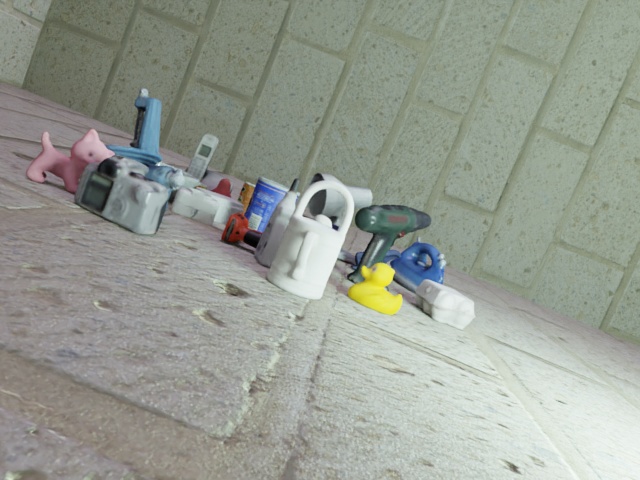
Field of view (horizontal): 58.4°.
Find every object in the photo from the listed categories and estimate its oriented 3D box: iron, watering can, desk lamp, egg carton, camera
[{"bbox_3d":[0.295,0.078,1.597,0.119,0.141,0.257,20,6,-20],"label":"iron"},{"bbox_3d":[-0.011,-0.009,0.972,0.101,0.194,0.172,20,6,-20],"label":"watering can"},{"bbox_3d":[0.047,-0.064,1.589,0.204,0.213,0.117,19,7,-30],"label":"desk lamp"},{"bbox_3d":[0.278,0.143,1.294,0.107,0.069,0.150,21,6,-17],"label":"egg carton"},{"bbox_3d":[-0.306,-0.079,0.961,0.143,0.101,0.137,24,6,18],"label":"camera"}]

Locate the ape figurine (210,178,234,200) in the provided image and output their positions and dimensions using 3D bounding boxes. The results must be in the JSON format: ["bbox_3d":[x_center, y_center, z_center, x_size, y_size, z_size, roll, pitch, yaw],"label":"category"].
[{"bbox_3d":[-0.262,-0.119,1.528,0.077,0.092,0.076,23,6,6],"label":"ape figurine"}]

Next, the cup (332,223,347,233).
[{"bbox_3d":[0.013,0.005,1.423,0.092,0.095,0.117,20,6,-20],"label":"cup"}]

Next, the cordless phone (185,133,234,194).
[{"bbox_3d":[-0.309,-0.202,1.640,0.147,0.185,0.094,22,6,-2],"label":"cordless phone"}]

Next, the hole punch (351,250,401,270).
[{"bbox_3d":[0.148,0.053,1.513,0.100,0.091,0.109,25,6,25],"label":"hole punch"}]

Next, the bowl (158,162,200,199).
[{"bbox_3d":[-0.382,-0.144,1.382,0.167,0.075,0.167,22,6,-2],"label":"bowl"}]

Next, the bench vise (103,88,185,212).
[{"bbox_3d":[-0.328,-0.169,1.102,0.207,0.220,0.122,23,6,8],"label":"bench vise"}]

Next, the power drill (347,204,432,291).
[{"bbox_3d":[0.152,0.012,1.323,0.231,0.208,0.075,16,8,-46],"label":"power drill"}]

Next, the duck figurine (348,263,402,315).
[{"bbox_3d":[0.114,0.088,1.098,0.104,0.086,0.078,24,6,14],"label":"duck figurine"}]

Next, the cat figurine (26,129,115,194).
[{"bbox_3d":[-0.433,-0.146,1.010,0.128,0.118,0.067,19,7,-29],"label":"cat figurine"}]

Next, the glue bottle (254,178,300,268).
[{"bbox_3d":[-0.074,-0.036,1.083,0.037,0.173,0.078,20,6,-19],"label":"glue bottle"}]
